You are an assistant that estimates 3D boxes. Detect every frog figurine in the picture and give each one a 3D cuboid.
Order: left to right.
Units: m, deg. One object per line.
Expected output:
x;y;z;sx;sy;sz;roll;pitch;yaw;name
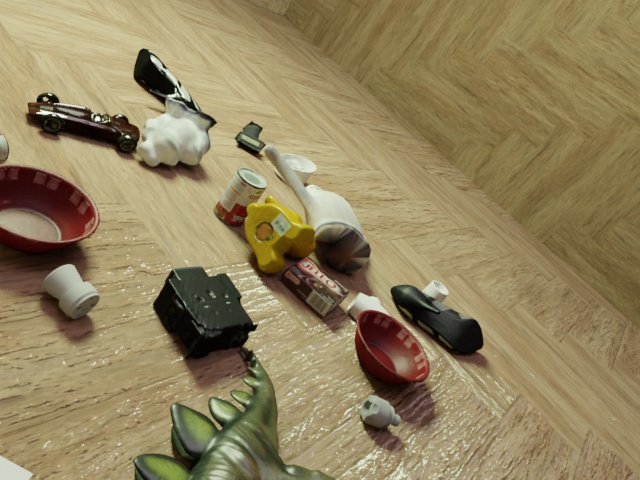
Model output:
-0.308;-0.202;1.076;0.136;0.163;0.121;36;-31;-20;frog figurine

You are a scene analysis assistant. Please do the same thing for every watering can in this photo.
0.004;-0.058;1.153;0.343;0.103;0.229;39;19;-33;watering can
